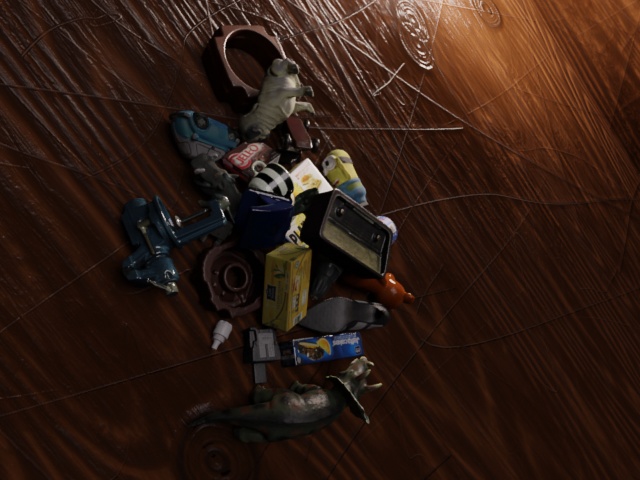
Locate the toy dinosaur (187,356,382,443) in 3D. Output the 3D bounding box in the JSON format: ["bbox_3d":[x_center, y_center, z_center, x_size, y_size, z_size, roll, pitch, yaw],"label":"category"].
[{"bbox_3d":[-0.046,0.349,1.101,0.405,0.192,0.131,-7,79,-38],"label":"toy dinosaur"}]

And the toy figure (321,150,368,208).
[{"bbox_3d":[0.068,-0.156,1.443,0.180,0.082,0.089,59,31,6],"label":"toy figure"}]

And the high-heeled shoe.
[{"bbox_3d":[0.057,0.192,1.335,0.249,0.145,0.086,-2,76,-7],"label":"high-heeled shoe"}]

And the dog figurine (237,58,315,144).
[{"bbox_3d":[-0.129,-0.329,1.266,0.191,0.121,0.172,-27,59,-9],"label":"dog figurine"}]

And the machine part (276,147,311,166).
[{"bbox_3d":[-0.066,-0.224,1.372,0.139,0.084,0.039,-41,130,-46],"label":"machine part"}]

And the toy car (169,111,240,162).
[{"bbox_3d":[-0.269,-0.224,1.217,0.161,0.109,0.103,20,85,-42],"label":"toy car"}]

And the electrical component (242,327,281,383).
[{"bbox_3d":[-0.128,0.250,1.171,0.075,0.048,0.119,9,67,-33],"label":"electrical component"}]

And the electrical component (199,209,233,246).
[{"bbox_3d":[-0.224,-0.028,1.184,0.063,0.021,0.094,28,103,-26],"label":"electrical component"}]

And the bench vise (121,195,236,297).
[{"bbox_3d":[-0.283,-0.010,1.071,0.241,0.128,0.224,-26,61,-8],"label":"bench vise"}]

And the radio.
[{"bbox_3d":[0.068,-0.011,1.224,0.229,0.073,0.131,34,62,-37],"label":"radio"}]

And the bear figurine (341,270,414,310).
[{"bbox_3d":[0.149,0.094,1.386,0.195,0.120,0.132,28,55,-28],"label":"bear figurine"}]

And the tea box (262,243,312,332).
[{"bbox_3d":[-0.073,0.102,1.182,0.098,0.068,0.169,-30,129,-60],"label":"tea box"}]

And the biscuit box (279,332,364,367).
[{"bbox_3d":[0.007,0.255,1.257,0.202,0.063,0.059,0,75,-36],"label":"biscuit box"}]

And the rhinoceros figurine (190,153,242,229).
[{"bbox_3d":[-0.218,-0.106,1.195,0.190,0.112,0.073,52,54,-19],"label":"rhinoceros figurine"}]

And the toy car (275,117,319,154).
[{"bbox_3d":[-0.060,-0.260,1.347,0.089,0.053,0.202,7,30,-19],"label":"toy car"}]

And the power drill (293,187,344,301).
[{"bbox_3d":[-0.003,-0.004,1.253,0.207,0.086,0.232,51,53,-19],"label":"power drill"}]

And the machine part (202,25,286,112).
[{"bbox_3d":[-0.181,-0.432,1.358,0.201,0.087,0.201,-19,84,-39],"label":"machine part"}]

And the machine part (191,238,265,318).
[{"bbox_3d":[-0.190,0.083,1.170,0.179,0.056,0.179,9,75,-38],"label":"machine part"}]

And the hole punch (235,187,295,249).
[{"bbox_3d":[-0.118,-0.039,1.147,0.116,0.142,0.092,11,32,-16],"label":"hole punch"}]
